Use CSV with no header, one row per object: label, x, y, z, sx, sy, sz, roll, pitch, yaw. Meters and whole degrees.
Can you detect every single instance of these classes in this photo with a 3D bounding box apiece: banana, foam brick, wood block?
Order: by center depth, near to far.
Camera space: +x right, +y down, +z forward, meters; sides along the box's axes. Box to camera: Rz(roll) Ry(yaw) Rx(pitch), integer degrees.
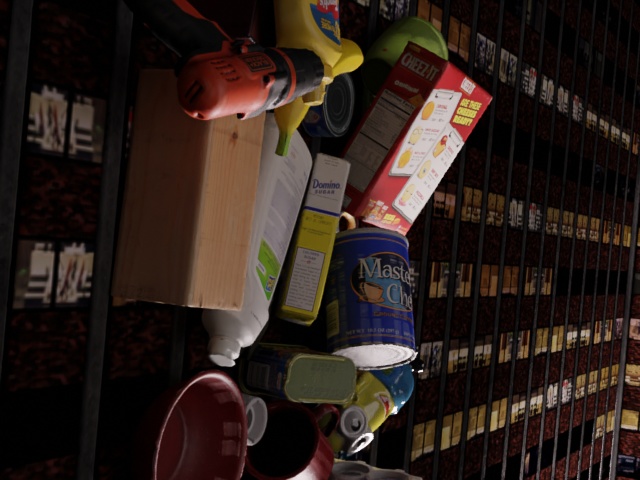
wood block,-0.117,-0.044,0.971,0.090,0.090,0.206,13,83,-61
foam brick,-0.085,-0.206,1.018,0.051,0.078,0.053,31,67,-63
banana,-0.002,-0.165,1.083,0.197,0.037,0.070,-52,162,-43

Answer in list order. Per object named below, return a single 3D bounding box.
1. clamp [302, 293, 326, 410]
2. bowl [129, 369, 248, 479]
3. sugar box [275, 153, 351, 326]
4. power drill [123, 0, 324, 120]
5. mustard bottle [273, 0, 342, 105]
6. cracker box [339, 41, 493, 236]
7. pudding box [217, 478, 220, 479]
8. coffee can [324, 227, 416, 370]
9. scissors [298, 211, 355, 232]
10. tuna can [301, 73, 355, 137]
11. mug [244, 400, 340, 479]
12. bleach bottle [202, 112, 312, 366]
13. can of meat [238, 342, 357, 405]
clamp,0.014,0.095,1.299,0.209,0.036,0.164,-35,117,-60
bowl,-0.133,0.201,1.019,0.161,0.055,0.162,-17,109,-61
sugar box,-0.007,0.001,1.167,0.093,0.048,0.176,123,-17,-79
power drill,-0.095,-0.183,0.899,0.057,0.188,0.184,-50,167,29
mustard bottle,-0.012,-0.222,1.004,0.096,0.058,0.191,8,78,-71
cracker box,0.106,-0.120,1.318,0.214,0.072,0.164,-59,153,8
pudding box,-0.107,0.303,1.105,0.113,0.039,0.090,56,45,-53
coffee can,0.055,0.069,1.231,0.102,0.103,0.140,39,44,-58
scissors,0.002,-0.030,1.280,0.201,0.016,0.096,62,40,-46
tuna can,0.009,-0.163,1.249,0.086,0.034,0.086,-17,110,-60
mug,-0.025,0.226,1.182,0.117,0.093,0.081,-43,146,-8
bleach bottle,-0.071,0.002,1.063,0.102,0.068,0.250,55,41,-51
can of meat,-0.023,0.145,1.152,0.101,0.084,0.057,9,87,-38
